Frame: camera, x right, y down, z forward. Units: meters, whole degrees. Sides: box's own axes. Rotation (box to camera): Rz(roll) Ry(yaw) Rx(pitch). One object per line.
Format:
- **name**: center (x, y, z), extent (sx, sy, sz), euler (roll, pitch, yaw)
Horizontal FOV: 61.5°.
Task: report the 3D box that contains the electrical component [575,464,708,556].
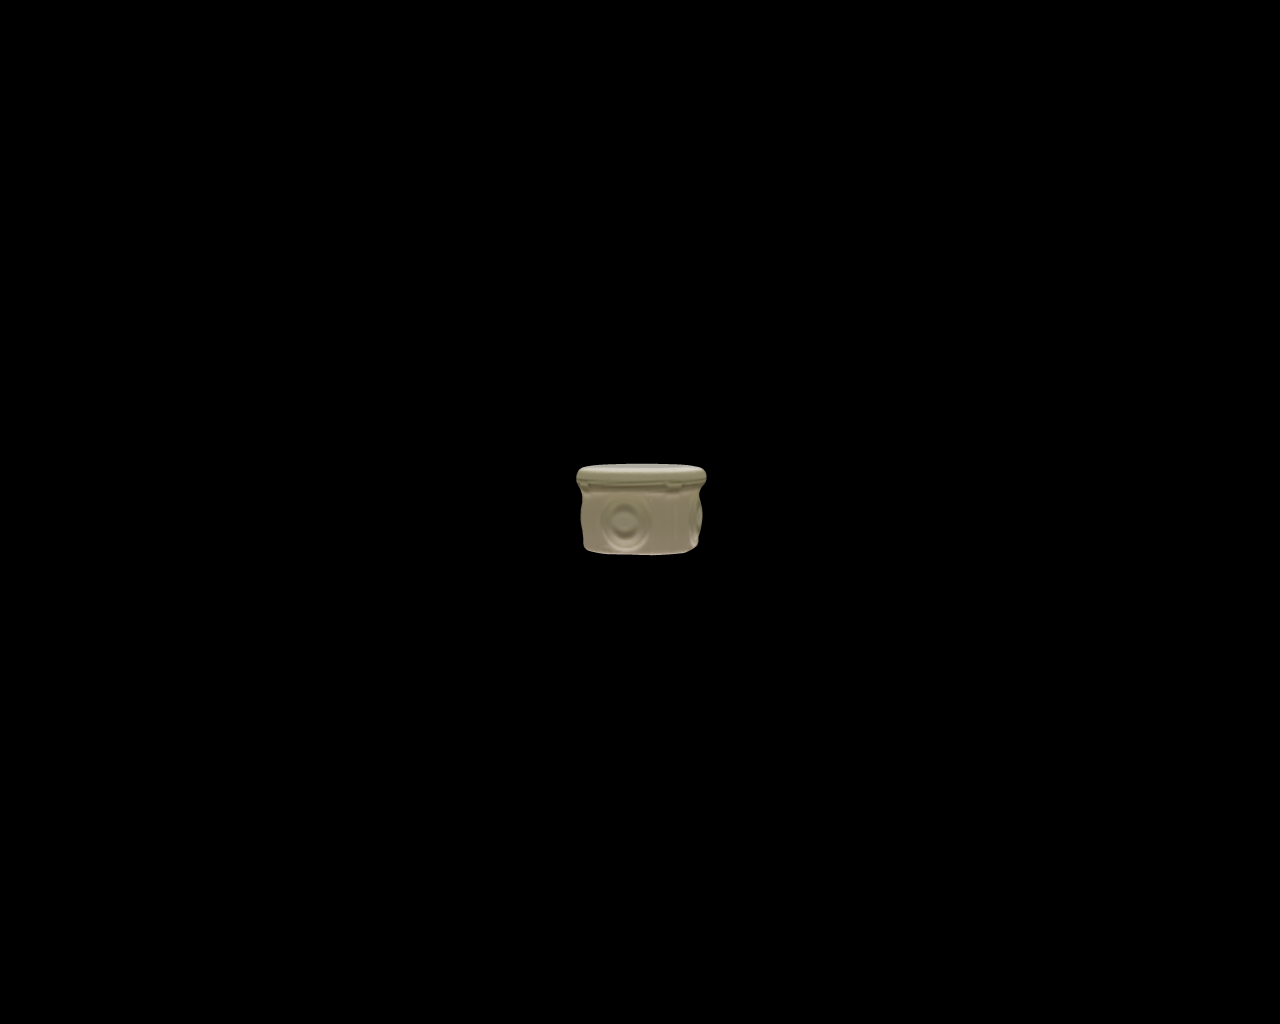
- **electrical component**: center (0.001, -0.003, 0.650), extent (0.080, 0.051, 0.080), euler (0, 5, 0)
